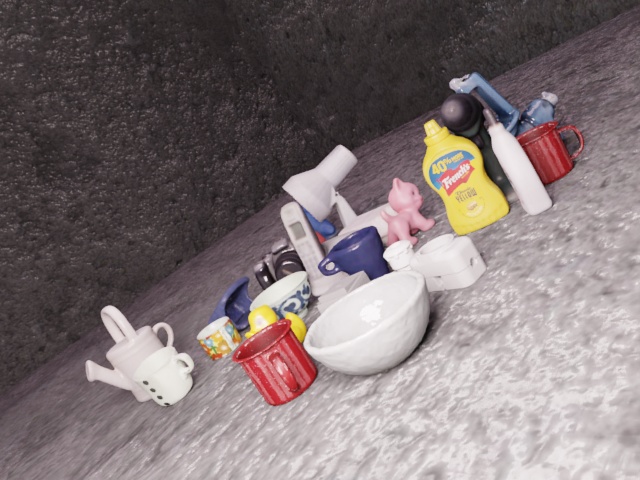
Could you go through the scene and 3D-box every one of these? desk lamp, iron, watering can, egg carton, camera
[{"bbox_3d":[0.048,-0.094,1.311,0.203,0.214,0.118,-32,11,-2],"label":"desk lamp"},{"bbox_3d":[-0.044,-0.044,1.544,0.119,0.141,0.258,-33,10,-7],"label":"iron"},{"bbox_3d":[-0.372,0.217,1.124,0.100,0.194,0.173,-24,13,34],"label":"watering can"},{"bbox_3d":[0.107,-0.017,1.179,0.150,0.069,0.107,-23,14,40],"label":"egg carton"},{"bbox_3d":[-0.085,0.060,1.289,0.143,0.101,0.137,-31,11,5],"label":"camera"}]

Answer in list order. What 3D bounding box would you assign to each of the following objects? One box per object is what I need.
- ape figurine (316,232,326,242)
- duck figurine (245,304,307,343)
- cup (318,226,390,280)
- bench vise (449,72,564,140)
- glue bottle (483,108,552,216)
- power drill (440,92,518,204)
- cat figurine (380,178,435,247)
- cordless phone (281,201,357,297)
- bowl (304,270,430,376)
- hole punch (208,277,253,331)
[{"bbox_3d":[-0.021,0.004,1.391,0.078,0.092,0.076,-38,12,-29],"label":"ape figurine"},{"bbox_3d":[-0.076,0.143,0.919,0.077,0.086,0.105,-20,15,47],"label":"duck figurine"},{"bbox_3d":[0.064,0.045,0.947,0.118,0.095,0.091,-33,11,-6],"label":"cup"},{"bbox_3d":[0.348,-0.239,1.102,0.208,0.220,0.121,-36,12,-23],"label":"bench vise"},{"bbox_3d":[0.288,-0.122,0.860,0.037,0.173,0.078,-29,11,11],"label":"glue bottle"},{"bbox_3d":[0.276,-0.162,0.983,0.075,0.208,0.230,-27,11,22],"label":"power drill"},{"bbox_3d":[0.158,-0.059,1.098,0.067,0.118,0.128,-19,16,48],"label":"cat figurine"},{"bbox_3d":[0.010,0.004,1.044,0.147,0.185,0.094,-24,13,36],"label":"cordless phone"},{"bbox_3d":[0.068,0.110,0.687,0.167,0.075,0.167,-30,10,7],"label":"bowl"},{"bbox_3d":[-0.188,0.144,1.221,0.101,0.091,0.109,-24,13,34],"label":"hole punch"}]
